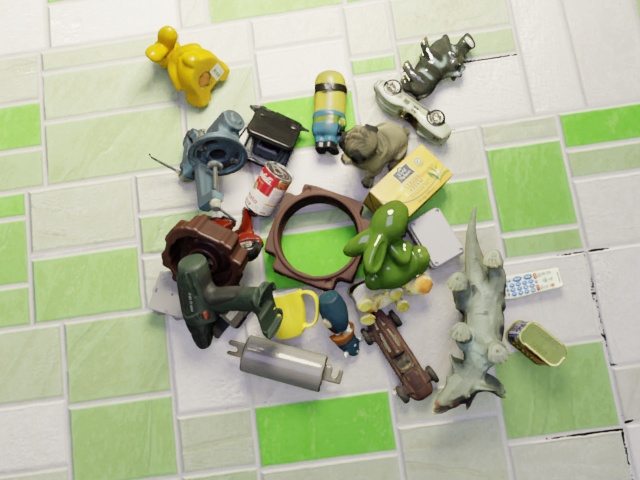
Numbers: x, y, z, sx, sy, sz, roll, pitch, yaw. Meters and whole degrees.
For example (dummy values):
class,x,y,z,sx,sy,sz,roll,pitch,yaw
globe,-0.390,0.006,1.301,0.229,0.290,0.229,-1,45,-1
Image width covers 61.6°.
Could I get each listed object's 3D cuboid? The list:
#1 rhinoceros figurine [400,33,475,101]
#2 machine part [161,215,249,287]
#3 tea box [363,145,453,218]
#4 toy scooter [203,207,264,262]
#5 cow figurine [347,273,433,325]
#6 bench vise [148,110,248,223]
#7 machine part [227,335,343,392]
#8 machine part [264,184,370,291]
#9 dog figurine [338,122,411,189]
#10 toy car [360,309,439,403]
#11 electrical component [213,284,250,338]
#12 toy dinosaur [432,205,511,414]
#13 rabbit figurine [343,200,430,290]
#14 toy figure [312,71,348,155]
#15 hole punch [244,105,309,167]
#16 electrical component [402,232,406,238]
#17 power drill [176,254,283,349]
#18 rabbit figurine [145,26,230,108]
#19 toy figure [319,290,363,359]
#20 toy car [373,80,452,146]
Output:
class,x,y,z,sx,sy,sz,roll,pitch,yaw
rhinoceros figurine,0.262,-0.388,1.181,0.112,0.073,0.190,42,77,16
machine part,-0.228,0.035,1.072,0.180,0.056,0.179,9,126,13
tea box,0.184,-0.108,1.129,0.098,0.068,0.169,44,70,7
toy scooter,-0.196,-0.019,1.148,0.184,0.075,0.135,3,51,18
cow figurine,0.145,0.102,1.116,0.167,0.098,0.068,-21,125,-3
bench vise,-0.233,-0.147,1.108,0.224,0.128,0.241,-29,53,27
machine part,-0.074,0.253,1.101,0.243,0.079,0.079,14,82,4
machine part,-0.002,-0.003,1.134,0.202,0.087,0.201,20,83,7
dog figurine,0.123,-0.204,1.107,0.121,0.190,0.172,40,83,8
toy car,0.162,0.236,1.105,0.089,0.053,0.202,-31,82,0
electrical component,-0.194,0.153,1.138,0.075,0.047,0.119,43,84,9
toy dinosaur,0.317,0.150,1.068,0.131,0.192,0.405,6,66,18
rabbit figurine,0.122,0.004,1.038,0.159,0.170,0.121,-27,42,-27
toy figure,0.023,-0.280,1.175,0.082,0.089,0.180,7,79,-4
hole punch,-0.107,-0.219,1.176,0.142,0.092,0.116,20,46,-3
electrical component,0.152,-0.024,1.161,0.063,0.021,0.094,-5,81,3
power drill,-0.179,0.135,1.047,0.208,0.086,0.231,8,125,26
rabbit figurine,-0.316,-0.394,1.194,0.173,0.162,0.122,38,97,25
toy figure,0.042,0.174,1.100,0.064,0.058,0.154,-25,117,-8
toy car,0.198,-0.280,1.173,0.202,0.073,0.056,37,84,8
